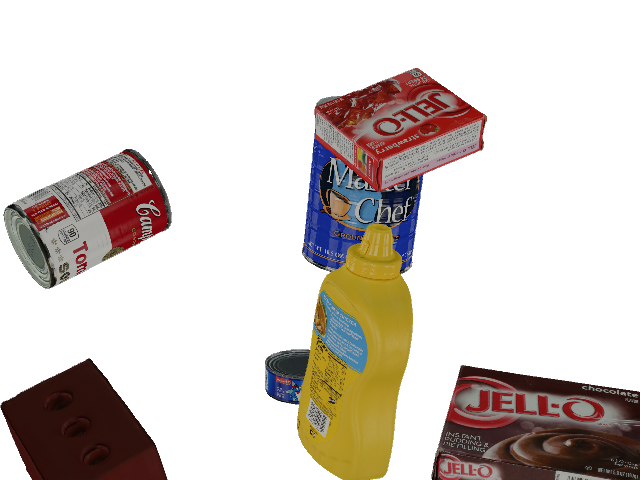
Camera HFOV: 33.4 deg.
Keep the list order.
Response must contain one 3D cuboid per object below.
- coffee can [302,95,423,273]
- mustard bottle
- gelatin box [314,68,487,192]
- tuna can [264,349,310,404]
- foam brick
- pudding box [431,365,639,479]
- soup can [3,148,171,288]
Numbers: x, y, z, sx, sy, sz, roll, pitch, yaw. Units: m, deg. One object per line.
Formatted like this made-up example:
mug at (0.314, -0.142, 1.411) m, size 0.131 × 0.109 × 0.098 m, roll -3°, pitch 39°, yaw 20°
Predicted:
coffee can at (0.040, -0.050, 0.956) m, size 0.103 × 0.140 × 0.103 m, roll 5°, pitch 19°, yaw -2°
mustard bottle at (0.029, 0.078, 0.806) m, size 0.058 × 0.192 × 0.096 m, roll -3°, pitch 24°, yaw -27°
gelatin box at (0.052, -0.075, 0.699) m, size 0.089 × 0.030 × 0.073 m, roll -24°, pitch 45°, yaw -24°
tuna can at (-0.019, 0.150, 1.172) m, size 0.086 × 0.034 × 0.086 m, roll 2°, pitch 14°, yaw -1°
foam brick at (-0.116, 0.109, 0.530) m, size 0.052 × 0.051 × 0.078 m, roll -27°, pitch 42°, yaw -24°
pudding box at (0.127, 0.116, 0.612) m, size 0.113 × 0.039 × 0.090 m, roll 9°, pitch 28°, yaw 13°
soup can at (-0.170, -0.017, 0.781) m, size 0.102 × 0.068 × 0.069 m, roll -30°, pitch 15°, yaw -28°
